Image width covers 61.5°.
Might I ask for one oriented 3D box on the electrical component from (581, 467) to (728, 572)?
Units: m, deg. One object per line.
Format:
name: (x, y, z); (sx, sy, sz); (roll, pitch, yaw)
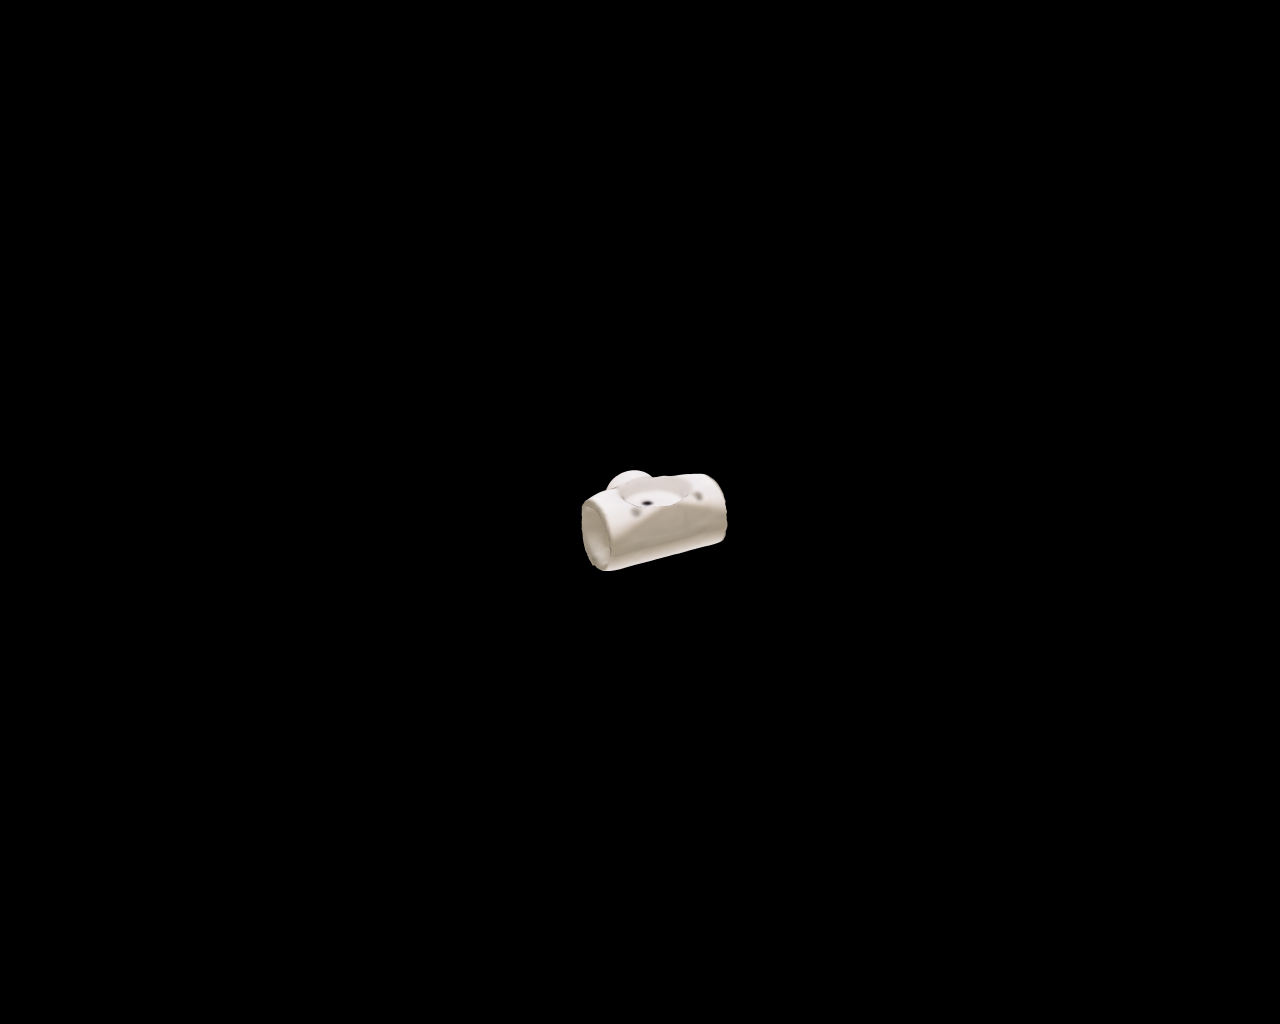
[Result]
electrical component: (0.001, -0.003, 0.650); (0.077, 0.044, 0.079); (-13, 32, -22)
